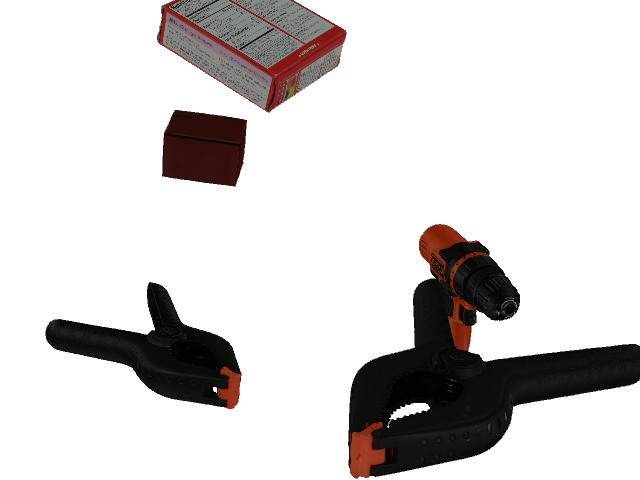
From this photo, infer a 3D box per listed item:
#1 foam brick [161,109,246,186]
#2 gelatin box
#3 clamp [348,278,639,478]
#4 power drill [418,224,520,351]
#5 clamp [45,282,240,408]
[{"bbox_3d":[-0.116,-0.094,1.077,0.078,0.051,0.053,8,34,1],"label":"foam brick"},{"bbox_3d":[-0.041,-0.122,0.642,0.089,0.030,0.073,33,45,18],"label":"gelatin box"},{"bbox_3d":[0.076,0.080,0.647,0.165,0.036,0.209,21,30,40],"label":"clamp"},{"bbox_3d":[0.158,0.093,1.130,0.057,0.188,0.184,-8,24,-13],"label":"power drill"},{"bbox_3d":[-0.123,0.083,0.867,0.172,0.039,0.120,22,36,26],"label":"clamp"}]
